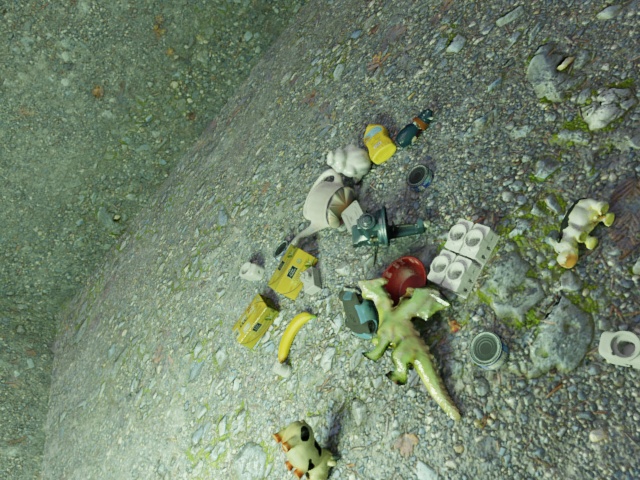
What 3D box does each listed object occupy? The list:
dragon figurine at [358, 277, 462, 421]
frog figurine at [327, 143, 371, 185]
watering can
[{"bbox_3d":[0.240,0.230,1.301,0.415,0.121,0.241,33,100,37],"label":"dragon figurine"},{"bbox_3d":[0.103,-0.287,1.831,0.122,0.157,0.140,-15,54,41],"label":"frog figurine"},{"bbox_3d":[0.006,-0.093,1.849,0.226,0.103,0.349,19,85,53],"label":"watering can"}]
